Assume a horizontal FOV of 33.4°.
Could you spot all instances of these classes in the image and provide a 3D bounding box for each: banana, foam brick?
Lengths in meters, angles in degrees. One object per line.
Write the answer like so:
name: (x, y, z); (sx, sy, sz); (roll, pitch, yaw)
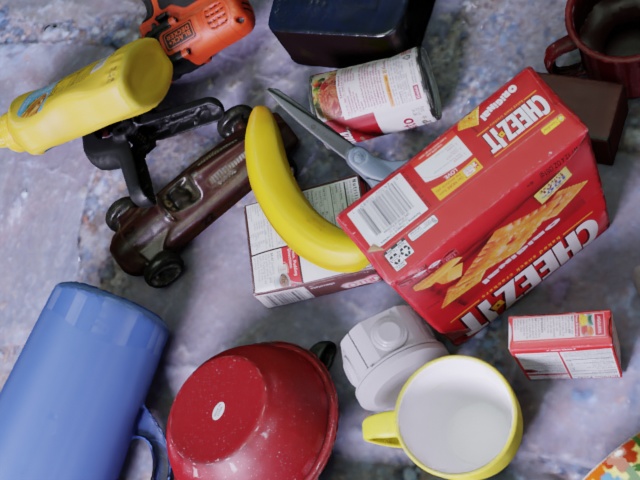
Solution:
banana: (-0.015, -0.033, 0.896); (0.069, 0.037, 0.198); (-41, 62, -5)
foam brick: (0.205, -0.099, 0.869); (0.078, 0.053, 0.051); (12, 77, 23)

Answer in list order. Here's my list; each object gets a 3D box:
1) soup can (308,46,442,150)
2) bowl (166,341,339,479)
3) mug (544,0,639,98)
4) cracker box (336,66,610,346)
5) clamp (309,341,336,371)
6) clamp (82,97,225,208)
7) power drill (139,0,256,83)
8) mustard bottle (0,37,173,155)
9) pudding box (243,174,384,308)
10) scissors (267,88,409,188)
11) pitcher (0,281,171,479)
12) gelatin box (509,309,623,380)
soup can: (0.048, -0.124, 0.929); (0.102, 0.068, 0.068); (-14, 68, 15)
bowl: (-0.067, 0.145, 0.853); (0.162, 0.055, 0.162); (-18, 53, 25)
mug: (0.238, -0.161, 0.861); (0.117, 0.081, 0.093); (-24, 65, 11)
cracker box: (0.123, -0.012, 0.779); (0.164, 0.213, 0.072); (-38, 65, 5)
clamp: (-0.031, 0.202, 0.860); (0.210, 0.036, 0.165); (-40, 56, 4)
clamp: (-0.163, -0.101, 0.994); (0.120, 0.039, 0.172); (-44, 43, -13)
power drill: (-0.168, -0.242, 1.033); (0.185, 0.057, 0.188); (-24, 84, 21)
mustard bottle: (-0.232, -0.124, 0.993); (0.192, 0.058, 0.096); (-17, 29, 28)
pudding box: (-0.006, 0.001, 0.923); (0.113, 0.039, 0.090); (-13, 66, 14)
scissors: (0.052, -0.074, 0.899); (0.096, 0.016, 0.202); (-36, 87, -8)
pitcher: (-0.210, 0.167, 0.903); (0.145, 0.149, 0.242); (9, 72, 39)
gelatin box: (0.184, 0.079, 0.794); (0.073, 0.089, 0.030); (-5, 67, 19)
